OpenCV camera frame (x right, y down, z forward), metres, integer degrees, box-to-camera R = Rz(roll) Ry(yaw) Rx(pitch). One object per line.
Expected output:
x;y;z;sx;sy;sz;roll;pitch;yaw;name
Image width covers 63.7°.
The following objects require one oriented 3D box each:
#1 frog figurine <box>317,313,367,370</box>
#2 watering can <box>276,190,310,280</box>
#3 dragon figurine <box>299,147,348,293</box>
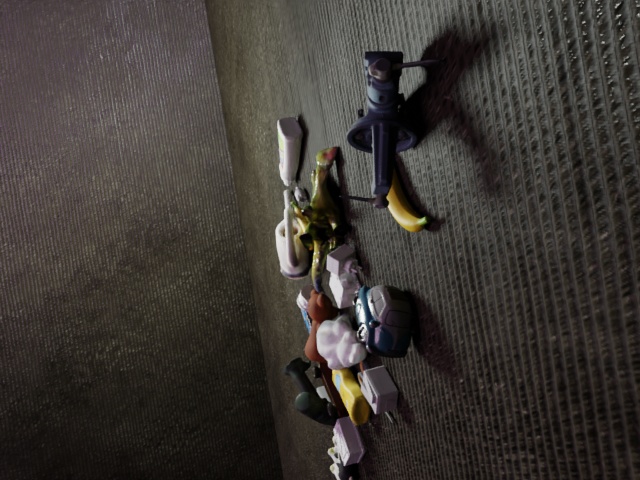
0.054;0.276;1.322;0.162;0.122;0.136;-110;34;-71;frog figurine
-0.092;-0.014;1.717;0.355;0.104;0.220;-96;1;-60;watering can
0.004;-0.070;1.388;0.249;0.122;0.400;-91;7;-45;dragon figurine
